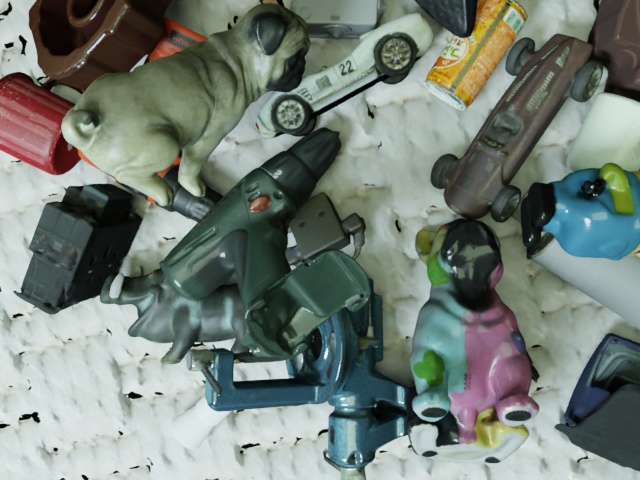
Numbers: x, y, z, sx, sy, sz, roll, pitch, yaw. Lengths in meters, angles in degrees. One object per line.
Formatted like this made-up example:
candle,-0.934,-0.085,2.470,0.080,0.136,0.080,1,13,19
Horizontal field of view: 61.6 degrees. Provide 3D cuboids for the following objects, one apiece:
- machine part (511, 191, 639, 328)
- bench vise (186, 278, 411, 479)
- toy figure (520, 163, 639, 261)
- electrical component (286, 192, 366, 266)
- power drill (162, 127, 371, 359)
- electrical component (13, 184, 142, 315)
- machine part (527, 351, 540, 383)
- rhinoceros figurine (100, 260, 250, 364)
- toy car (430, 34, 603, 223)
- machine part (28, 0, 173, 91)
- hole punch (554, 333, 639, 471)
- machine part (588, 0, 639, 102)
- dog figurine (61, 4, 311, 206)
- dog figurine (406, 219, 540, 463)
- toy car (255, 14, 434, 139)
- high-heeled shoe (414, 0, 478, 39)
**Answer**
machine part,0.300,0.032,0.536,0.243,0.079,0.079,32,99,2
bench vise,-0.016,0.142,0.543,0.240,0.129,0.223,5,90,-30
toy figure,0.269,-0.026,0.465,0.180,0.082,0.089,5,83,1
electrical component,0.000,-0.003,0.588,0.102,0.045,0.078,-34,63,7
power drill,-0.037,-0.005,0.503,0.232,0.207,0.085,-38,134,-2
electrical component,-0.255,0.003,0.583,0.058,0.115,0.134,27,101,1
machine part,0.172,0.165,0.588,0.139,0.039,0.084,-42,82,11
rhinoceros figurine,-0.150,0.076,0.599,0.190,0.073,0.112,6,98,6
toy car,0.191,-0.112,0.531,0.089,0.053,0.202,40,103,35
machine part,-0.223,-0.240,0.547,0.180,0.056,0.179,-6,78,31
hole punch,0.327,0.171,0.554,0.142,0.092,0.115,20,128,2
machine part,0.375,-0.214,0.495,0.202,0.087,0.200,18,98,3
dog figurine,-0.106,-0.138,0.460,0.121,0.172,0.190,45,108,1
dog figurine,0.141,0.087,0.535,0.109,0.219,0.191,1,141,7
toy car,0.021,-0.162,0.550,0.202,0.073,0.056,-27,96,9
high-heeled shoe,0.131,-0.327,0.519,0.145,0.086,0.248,-29,104,-29
